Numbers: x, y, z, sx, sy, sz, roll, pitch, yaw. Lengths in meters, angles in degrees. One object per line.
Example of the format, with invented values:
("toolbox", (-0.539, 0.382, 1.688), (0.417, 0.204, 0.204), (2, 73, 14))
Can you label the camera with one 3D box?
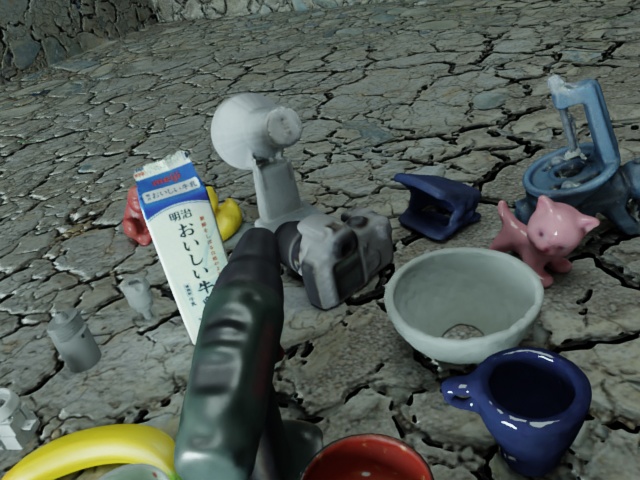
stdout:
("camera", (0.007, 0.003, 0.781), (0.143, 0.101, 0.136), (-34, 38, -32))

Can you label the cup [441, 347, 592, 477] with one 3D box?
("cup", (0.165, 0.154, 0.490), (0.117, 0.095, 0.092), (-2, 33, 16))

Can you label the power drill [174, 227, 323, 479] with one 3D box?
("power drill", (-0.054, 0.129, 0.494), (0.075, 0.209, 0.229), (-6, 32, 10))

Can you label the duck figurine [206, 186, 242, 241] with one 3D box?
("duck figurine", (-0.179, -0.048, 0.939), (0.077, 0.086, 0.105), (16, 41, 38))

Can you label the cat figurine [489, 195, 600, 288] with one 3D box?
("cat figurine", (0.268, -0.011, 0.699), (0.067, 0.118, 0.127), (-29, 35, -25))

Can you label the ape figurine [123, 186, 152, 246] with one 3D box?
("ape figurine", (-0.303, -0.049, 0.976), (0.078, 0.092, 0.076), (-21, 33, -14))

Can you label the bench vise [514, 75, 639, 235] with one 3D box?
("bench vise", (0.357, -0.114, 0.737), (0.207, 0.220, 0.121), (-14, 31, -3))

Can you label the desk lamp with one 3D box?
("desk lamp", (-0.070, -0.115, 0.888), (0.118, 0.214, 0.202), (-27, 34, -23))

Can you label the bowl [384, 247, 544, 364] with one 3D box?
("bowl", (0.157, 0.082, 0.629), (0.167, 0.075, 0.167), (-8, 31, 6))

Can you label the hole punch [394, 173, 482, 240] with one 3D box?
("hole punch", (0.173, -0.067, 0.846), (0.101, 0.091, 0.108), (-29, 35, -25))
